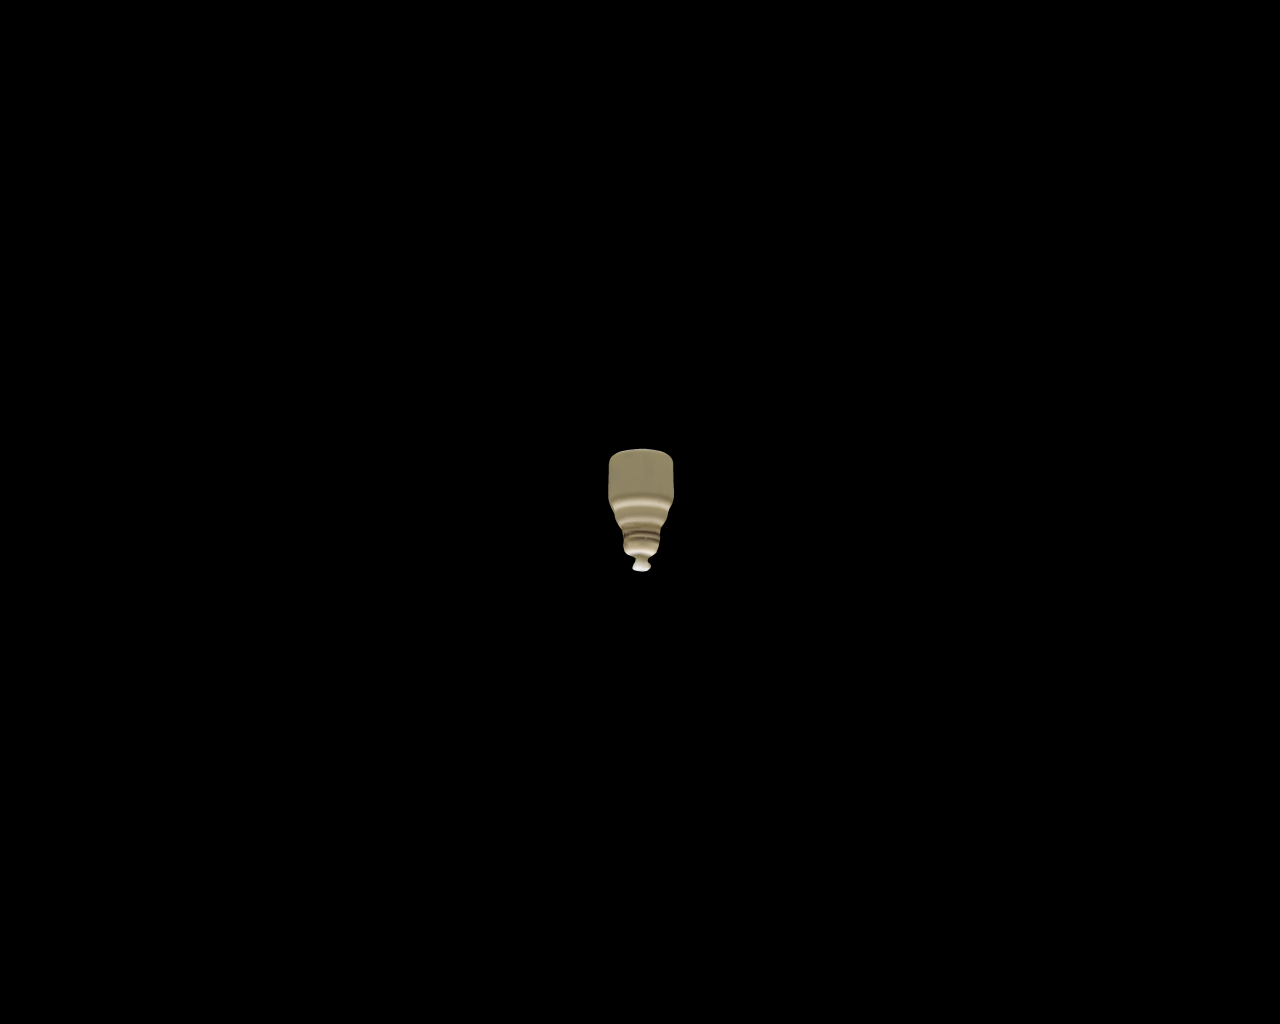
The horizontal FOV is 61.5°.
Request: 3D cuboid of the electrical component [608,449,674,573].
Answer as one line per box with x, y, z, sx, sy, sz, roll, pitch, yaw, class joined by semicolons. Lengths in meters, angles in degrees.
0.001;-0.003;0.650;0.040;0.078;0.040;0;-15;0;electrical component
